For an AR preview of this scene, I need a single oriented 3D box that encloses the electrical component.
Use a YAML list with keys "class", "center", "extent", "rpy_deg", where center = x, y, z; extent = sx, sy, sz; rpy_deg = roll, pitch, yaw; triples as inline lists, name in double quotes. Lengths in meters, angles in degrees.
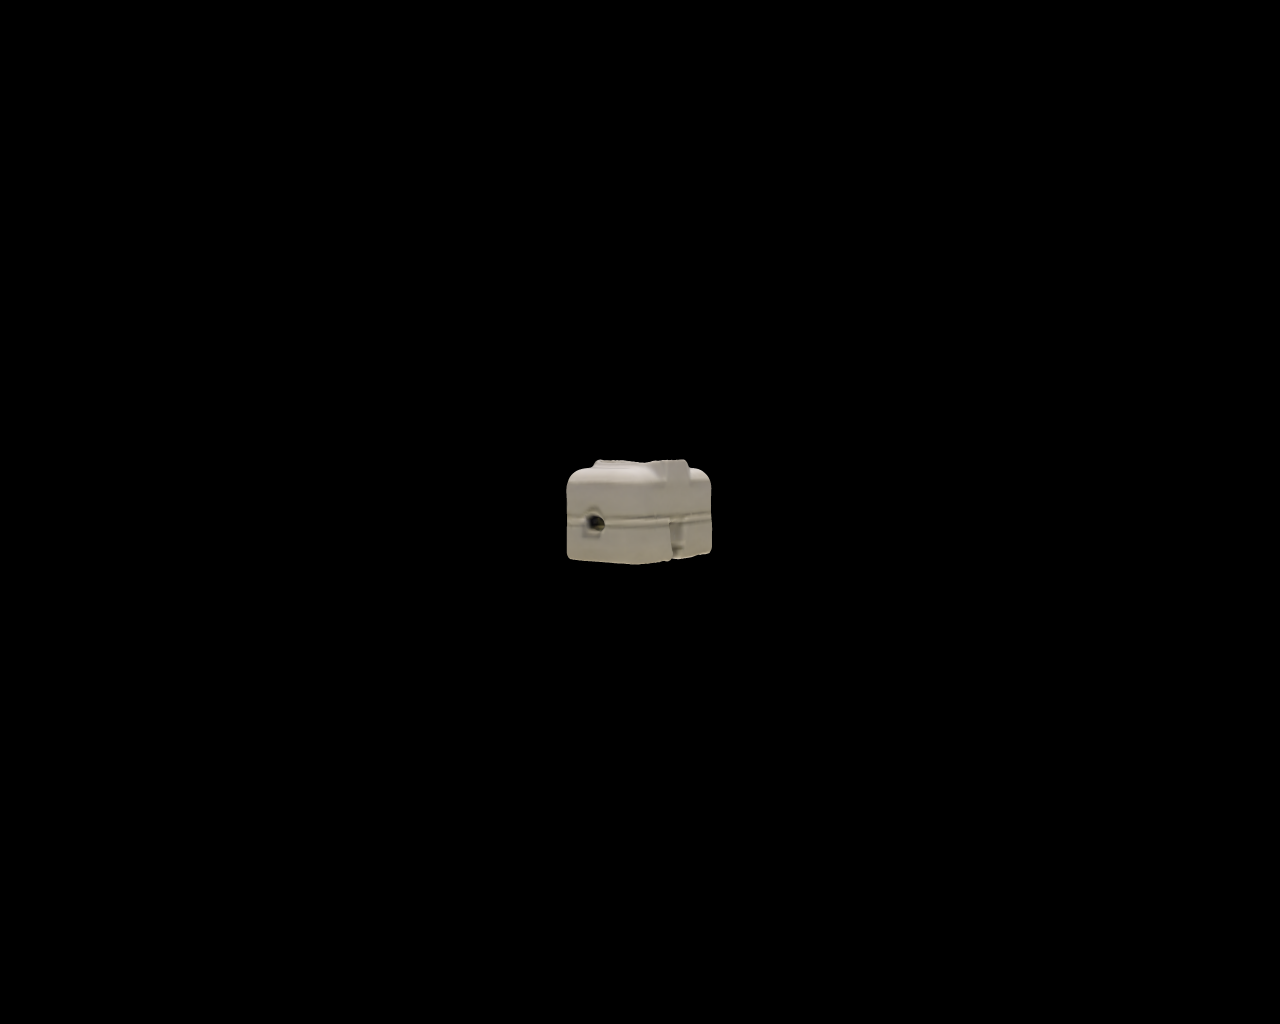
- class: "electrical component"
  center: [0.001, -0.003, 0.650]
  extent: [0.054, 0.059, 0.095]
  rpy_deg: [2, 3, 36]
